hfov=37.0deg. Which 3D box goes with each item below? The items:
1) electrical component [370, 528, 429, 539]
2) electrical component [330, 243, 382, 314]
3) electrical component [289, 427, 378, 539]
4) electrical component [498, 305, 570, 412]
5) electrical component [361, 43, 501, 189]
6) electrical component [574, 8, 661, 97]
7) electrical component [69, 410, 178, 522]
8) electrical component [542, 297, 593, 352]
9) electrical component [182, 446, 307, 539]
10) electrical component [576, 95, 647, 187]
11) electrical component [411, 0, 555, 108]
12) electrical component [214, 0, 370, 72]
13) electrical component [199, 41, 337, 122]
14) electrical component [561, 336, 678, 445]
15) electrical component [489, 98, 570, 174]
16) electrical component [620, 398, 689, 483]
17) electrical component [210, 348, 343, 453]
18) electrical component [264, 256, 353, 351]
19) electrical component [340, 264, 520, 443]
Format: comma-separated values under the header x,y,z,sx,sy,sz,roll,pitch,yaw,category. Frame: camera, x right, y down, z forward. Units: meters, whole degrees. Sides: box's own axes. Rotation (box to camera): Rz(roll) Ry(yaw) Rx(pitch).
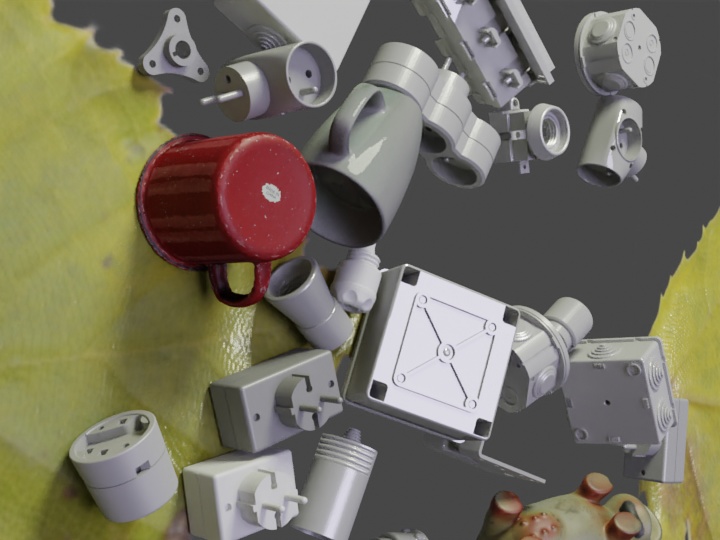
x,y,z,sx,sy,sz,roll,pitch,yaw,category
0.022,0.221,0.819,0.062,0.048,0.048,10,83,-35,electrical component
0.000,0.000,0.804,0.035,0.035,0.061,32,66,-38,electrical component
-0.017,0.154,0.782,0.043,0.043,0.081,34,67,-37,electrical component
0.130,0.074,0.895,0.051,0.080,0.080,-29,109,-34,electrical component
0.063,-0.133,0.851,0.138,0.052,0.073,41,63,-35,electrical component
0.244,-0.207,1.019,0.080,0.051,0.080,0,90,-43,electrical component
-0.143,0.121,0.658,0.055,0.055,0.047,-36,117,-37,electrical component
0.176,0.058,0.964,0.078,0.040,0.040,-41,117,-35,electrical component
-0.067,0.150,0.712,0.066,0.077,0.047,-12,98,-42,electrical component
0.248,-0.113,1.028,0.079,0.044,0.077,35,67,-37,electrical component
0.098,-0.197,0.874,0.063,0.079,0.121,-41,119,-11,electrical component
-0.045,-0.195,0.753,0.100,0.048,0.099,39,65,-36,electrical component
-0.069,-0.120,0.711,0.079,0.077,0.043,-26,107,-39,electrical component
0.232,0.111,0.978,0.048,0.100,0.099,-32,112,-52,electrical component
0.146,-0.117,0.925,0.048,0.055,0.066,-11,98,-42,electrical component
0.281,0.165,1.056,0.076,0.047,0.083,10,83,-42,electrical component
-0.045,0.089,0.734,0.083,0.076,0.047,-20,103,-41,electrical component
-0.034,0.028,0.769,0.044,0.044,0.065,-56,129,-28,electrical component
0.054,0.064,0.818,0.109,0.056,0.108,22,74,-19,electrical component
